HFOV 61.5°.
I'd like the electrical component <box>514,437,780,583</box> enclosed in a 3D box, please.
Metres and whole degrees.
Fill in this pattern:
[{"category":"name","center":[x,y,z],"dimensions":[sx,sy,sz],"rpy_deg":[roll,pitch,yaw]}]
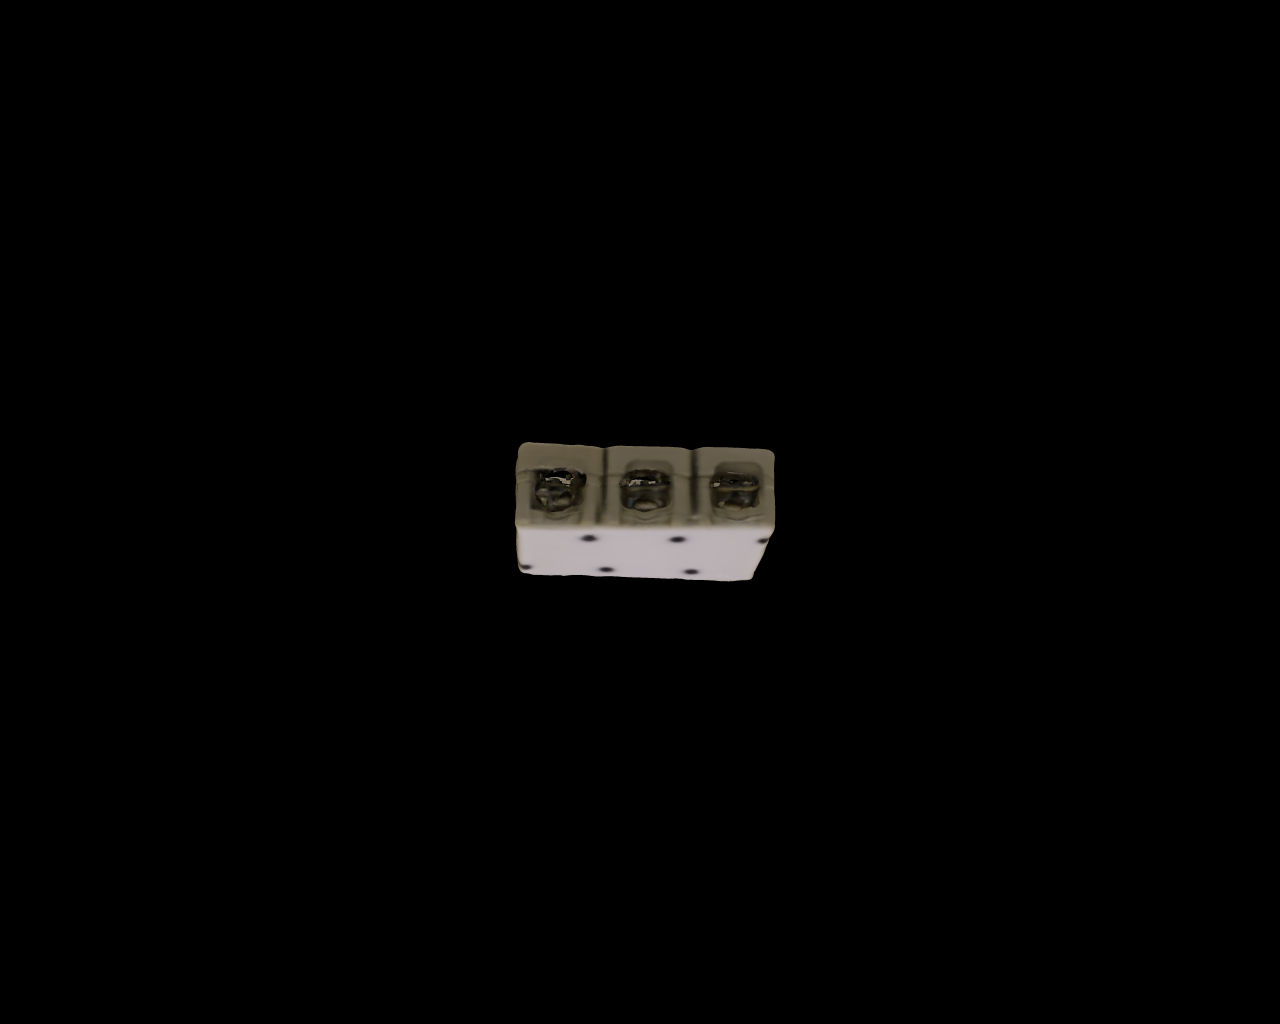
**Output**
[{"category":"electrical component","center":[0.001,-0.003,0.650],"dimensions":[0.150,0.062,0.089],"rpy_deg":[2,-23,-5]}]
